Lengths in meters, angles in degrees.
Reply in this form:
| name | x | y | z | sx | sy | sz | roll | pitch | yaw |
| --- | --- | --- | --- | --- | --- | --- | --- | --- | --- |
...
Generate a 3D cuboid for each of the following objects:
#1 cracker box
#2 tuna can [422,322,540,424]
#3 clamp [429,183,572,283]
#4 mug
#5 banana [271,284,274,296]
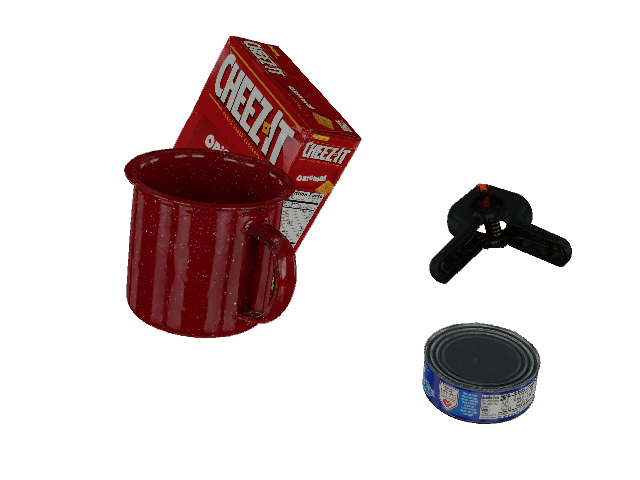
| name | x | y | z | sx | sy | sz | roll | pitch | yaw |
| --- | --- | --- | --- | --- | --- | --- | --- | --- | --- |
| cracker box | -0.075 | -0.062 | 1.029 | 0.071 | 0.214 | 0.164 | 4 | 36 | -42 |
| tuna can | 0.119 | 0.099 | 0.798 | 0.086 | 0.034 | 0.086 | 1 | 29 | -1 |
| clamp | 0.167 | -0.010 | 0.972 | 0.120 | 0.039 | 0.171 | 0 | 27 | 12 |
| mug | -0.056 | 0.006 | 0.587 | 0.117 | 0.081 | 0.093 | 26 | 28 | 37 |
| banana | -0.074 | -0.001 | 0.813 | 0.069 | 0.037 | 0.198 | 45 | 7 | -16 |
